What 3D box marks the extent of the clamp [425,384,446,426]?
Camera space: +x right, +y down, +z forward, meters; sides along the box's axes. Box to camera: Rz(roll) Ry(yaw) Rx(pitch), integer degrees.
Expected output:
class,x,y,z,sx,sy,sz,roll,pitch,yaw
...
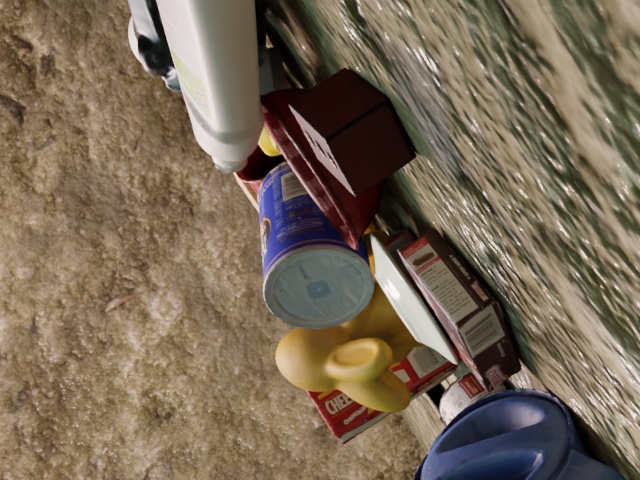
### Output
class,x,y,z,sx,sy,sz,roll,pitch,yaw
clamp,0.186,0.243,1.436,0.210,0.036,0.165,56,177,-32

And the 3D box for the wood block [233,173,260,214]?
class,x,y,z,sx,sy,sz,roll,pitch,yaw
wood block,-0.011,-0.022,1.272,0.206,0.091,0.090,55,176,14

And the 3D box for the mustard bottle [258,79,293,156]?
class,x,y,z,sx,sy,sz,roll,pitch,yaw
mustard bottle,-0.059,-0.141,1.097,0.192,0.058,0.096,51,155,45

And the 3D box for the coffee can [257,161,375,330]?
class,x,y,z,sx,sy,sz,roll,pitch,yaw
coffee can,-0.007,0.001,1.028,0.140,0.103,0.102,-98,-18,-49

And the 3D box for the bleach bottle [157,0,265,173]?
class,x,y,z,sx,sy,sz,roll,pitch,yaw
bleach bottle,-0.085,-0.154,0.813,0.103,0.068,0.251,53,159,36

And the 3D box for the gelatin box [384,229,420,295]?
class,x,y,z,sx,sy,sz,roll,pitch,yaw
gelatin box,0.091,0.037,0.970,0.089,0.030,0.073,56,177,10

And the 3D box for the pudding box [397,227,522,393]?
class,x,y,z,sx,sy,sz,roll,pitch,yaw
pudding box,0.110,0.056,0.830,0.090,0.039,0.113,54,175,39

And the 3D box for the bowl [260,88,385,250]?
class,x,y,z,sx,sy,sz,roll,pitch,yaw
bowl,0.007,-0.072,0.907,0.162,0.055,0.162,56,176,6

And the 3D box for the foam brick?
class,x,y,z,sx,sy,sz,roll,pitch,yaw
foam brick,0.021,-0.076,0.739,0.053,0.051,0.078,59,175,-32

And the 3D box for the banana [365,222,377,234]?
class,x,y,z,sx,sy,sz,roll,pitch,yaw
banana,0.025,-0.012,1.140,0.197,0.070,0.037,50,-141,-27

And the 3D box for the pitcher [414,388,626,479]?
class,x,y,z,sx,sy,sz,roll,pitch,yaw
pitcher,0.193,0.243,0.826,0.242,0.145,0.149,54,-170,-22

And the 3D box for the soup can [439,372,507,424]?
class,x,y,z,sx,sy,sz,roll,pitch,yaw
soup can,0.161,0.173,0.966,0.102,0.068,0.068,53,175,48

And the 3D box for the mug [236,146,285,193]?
class,x,y,z,sx,sy,sz,roll,pitch,yaw
mug,-0.031,-0.078,1.180,0.081,0.093,0.117,53,-151,-35

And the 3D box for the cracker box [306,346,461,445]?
class,x,y,z,sx,sy,sz,roll,pitch,yaw
cracker box,0.073,0.163,1.235,0.072,0.164,0.213,57,176,12
